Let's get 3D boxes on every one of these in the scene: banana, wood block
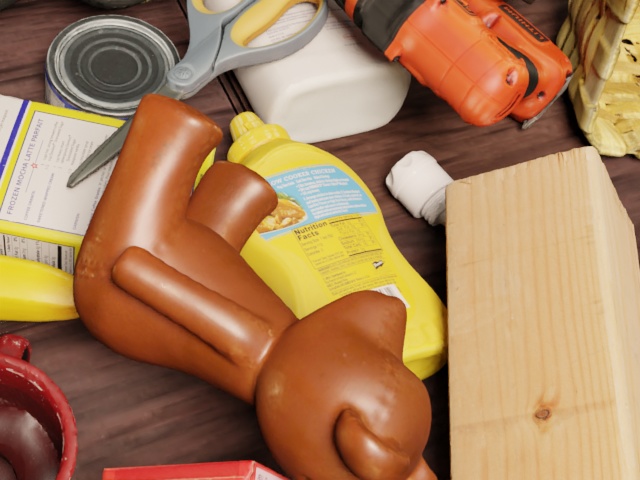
[{"bbox_3d":[-0.218,0.037,0.551,0.197,0.037,0.070,-14,52,-20],"label":"banana"},{"bbox_3d":[0.124,0.064,0.569,0.091,0.090,0.206,-14,51,25],"label":"wood block"}]

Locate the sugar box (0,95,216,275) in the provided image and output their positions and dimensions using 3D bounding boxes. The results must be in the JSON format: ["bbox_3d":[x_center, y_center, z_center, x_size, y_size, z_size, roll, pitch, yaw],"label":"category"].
[{"bbox_3d":[-0.155,-0.030,0.612,0.176,0.048,0.093,11,56,-3],"label":"sugar box"}]

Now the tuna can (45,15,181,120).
[{"bbox_3d":[-0.129,-0.100,0.671,0.086,0.034,0.086,6,56,-9],"label":"tuna can"}]

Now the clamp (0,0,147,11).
[{"bbox_3d":[-0.164,-0.184,0.662,0.209,0.165,0.036,8,22,-15],"label":"clamp"}]

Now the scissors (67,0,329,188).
[{"bbox_3d":[-0.086,-0.110,0.637,0.201,0.016,0.096,-33,60,-19],"label":"scissors"}]

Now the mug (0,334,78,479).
[{"bbox_3d":[-0.159,0.100,0.499,0.093,0.082,0.117,11,55,-6],"label":"mug"}]

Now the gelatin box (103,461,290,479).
[{"bbox_3d":[-0.049,0.125,0.491,0.073,0.089,0.030,-6,68,17],"label":"gelatin box"}]

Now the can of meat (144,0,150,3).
[{"bbox_3d":[-0.158,-0.214,0.728,0.102,0.057,0.084,3,54,-12],"label":"can of meat"}]

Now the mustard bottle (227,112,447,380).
[{"bbox_3d":[-0.004,0.001,0.618,0.096,0.058,0.192,-15,62,-30],"label":"mustard bottle"}]

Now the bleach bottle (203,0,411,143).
[{"bbox_3d":[-0.036,-0.181,0.733,0.102,0.068,0.251,-14,59,-22],"label":"bleach bottle"}]

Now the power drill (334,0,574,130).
[{"bbox_3d":[0.077,-0.138,0.676,0.184,0.057,0.187,49,23,18],"label":"power drill"}]
